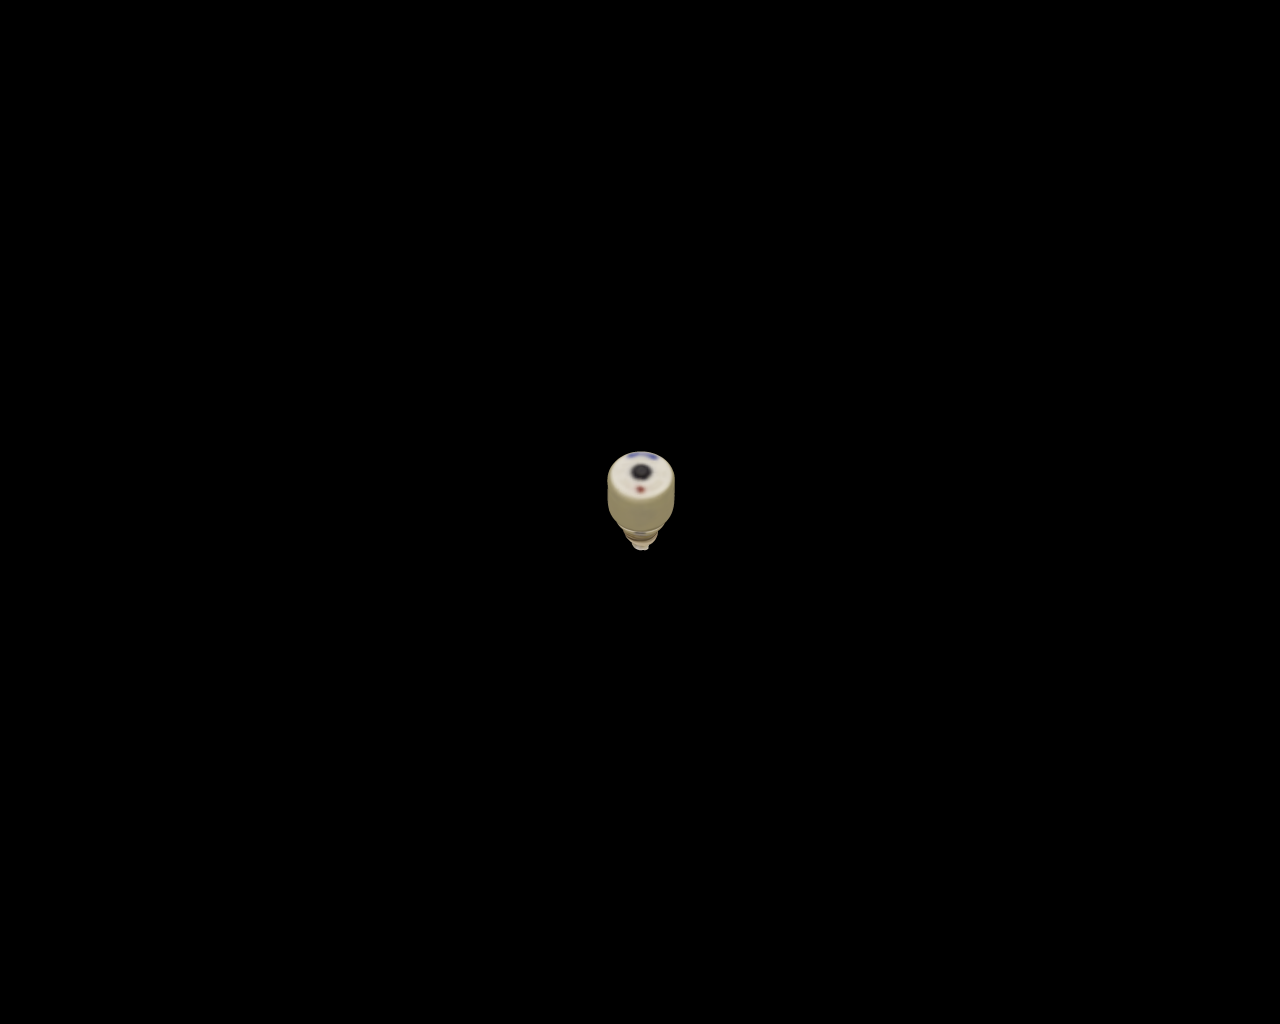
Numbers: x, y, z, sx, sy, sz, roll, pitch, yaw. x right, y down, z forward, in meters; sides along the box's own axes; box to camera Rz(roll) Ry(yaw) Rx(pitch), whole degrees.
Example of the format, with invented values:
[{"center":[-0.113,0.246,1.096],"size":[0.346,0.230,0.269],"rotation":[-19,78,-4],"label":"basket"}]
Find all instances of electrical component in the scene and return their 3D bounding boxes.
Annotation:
[{"center":[0.001,-0.003,0.650],"size":[0.040,0.040,0.078],"rotation":[0,-37,0],"label":"electrical component"}]
